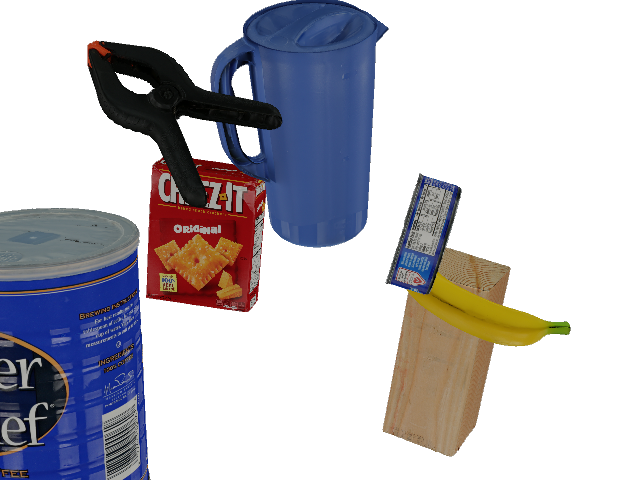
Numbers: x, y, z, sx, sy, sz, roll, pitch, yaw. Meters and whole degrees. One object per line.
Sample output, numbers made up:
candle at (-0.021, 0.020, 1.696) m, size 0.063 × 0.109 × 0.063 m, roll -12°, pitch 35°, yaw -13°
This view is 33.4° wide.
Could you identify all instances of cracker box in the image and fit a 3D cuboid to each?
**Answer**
cracker box at (-0.172, -0.008, 1.603) m, size 0.164 × 0.214 × 0.072 m, roll 9°, pitch 19°, yaw 9°

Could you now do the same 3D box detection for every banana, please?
banana at (0.137, 0.061, 1.019) m, size 0.198 × 0.037 × 0.069 m, roll 26°, pitch 17°, yaw 39°

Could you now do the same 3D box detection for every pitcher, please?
pitcher at (-0.016, -0.115, 1.105) m, size 0.149 × 0.243 × 0.144 m, roll 9°, pitch 36°, yaw 16°

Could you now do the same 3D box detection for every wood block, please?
wood block at (0.142, 0.124, 1.207) m, size 0.090 × 0.206 × 0.090 m, roll 17°, pitch 23°, yaw 21°

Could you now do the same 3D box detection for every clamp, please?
clamp at (-0.119, -0.115, 0.898) m, size 0.120 × 0.171 × 0.039 m, roll -39°, pitch -11°, yaw -35°

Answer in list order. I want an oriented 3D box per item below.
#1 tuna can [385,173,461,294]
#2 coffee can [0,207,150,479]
tuna can at (0.077, -0.004, 0.791) m, size 0.034 × 0.086 × 0.086 m, roll 17°, pitch 1°, yaw 4°
coffee can at (-0.141, 0.064, 0.542) m, size 0.103 × 0.140 × 0.103 m, roll 0°, pitch 17°, yaw 0°
